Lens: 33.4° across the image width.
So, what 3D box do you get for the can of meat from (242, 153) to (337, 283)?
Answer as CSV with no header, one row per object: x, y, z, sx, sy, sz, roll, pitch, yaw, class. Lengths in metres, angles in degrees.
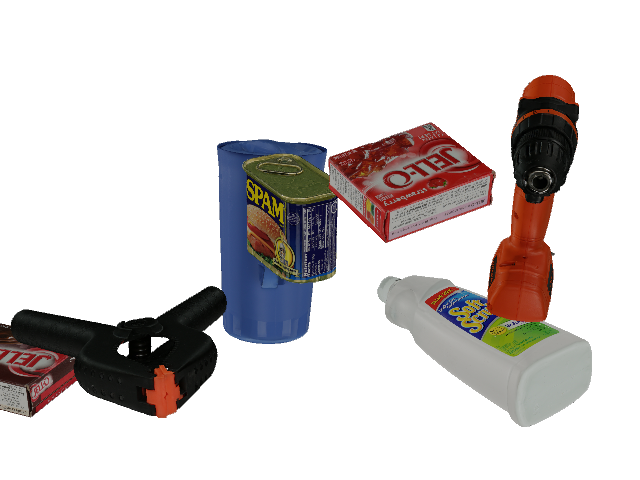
-0.026,-0.019,0.933,0.057,0.084,0.102,-14,29,-28,can of meat

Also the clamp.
-0.118,0.072,0.748,0.164,0.036,0.210,-10,14,-24,clamp

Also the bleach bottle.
0.139,0.091,1.047,0.102,0.068,0.251,-20,29,-31,bleach bottle

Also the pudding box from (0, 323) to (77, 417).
-0.287,0.117,0.985,0.114,0.039,0.089,7,22,21,pudding box

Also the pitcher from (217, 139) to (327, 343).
-0.063,0.001,1.303,0.145,0.243,0.148,12,16,37,pitcher

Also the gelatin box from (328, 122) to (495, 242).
0.061,-0.041,0.718,0.089,0.030,0.073,-20,42,-22,gelatin box

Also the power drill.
0.180,-0.028,0.899,0.057,0.188,0.184,11,31,11,power drill
